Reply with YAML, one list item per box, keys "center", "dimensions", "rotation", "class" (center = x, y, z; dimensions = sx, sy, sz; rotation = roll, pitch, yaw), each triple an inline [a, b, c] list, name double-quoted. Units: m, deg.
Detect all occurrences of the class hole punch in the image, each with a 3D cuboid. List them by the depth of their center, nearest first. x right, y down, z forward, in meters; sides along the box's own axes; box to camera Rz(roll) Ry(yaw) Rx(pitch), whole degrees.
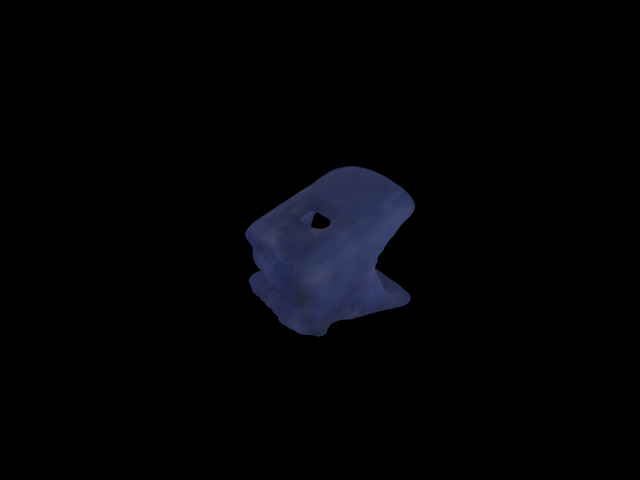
- center: [0.004, 0.001, 0.400]
  dimensions: [0.101, 0.091, 0.108]
  rotation: [-11, 23, -27]
  class: "hole punch"
